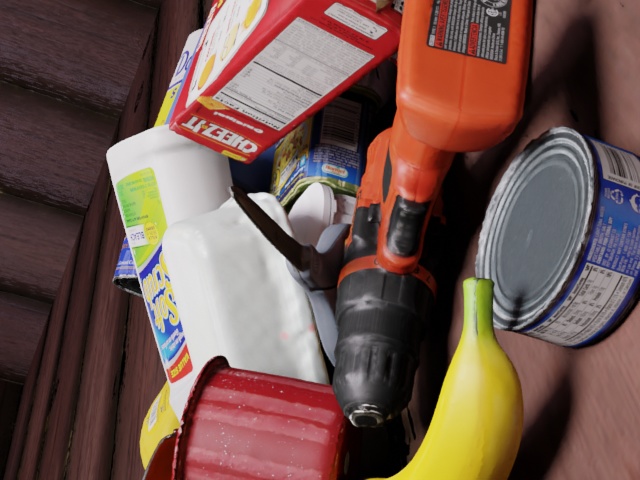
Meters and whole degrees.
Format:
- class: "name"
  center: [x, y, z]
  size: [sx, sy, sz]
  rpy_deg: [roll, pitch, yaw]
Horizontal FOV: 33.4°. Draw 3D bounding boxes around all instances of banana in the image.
- class: "banana"
  center: [0.049, 0.101, 0.469]
  size: [0.198, 0.037, 0.069]
  rpy_deg: [112, 165, -48]

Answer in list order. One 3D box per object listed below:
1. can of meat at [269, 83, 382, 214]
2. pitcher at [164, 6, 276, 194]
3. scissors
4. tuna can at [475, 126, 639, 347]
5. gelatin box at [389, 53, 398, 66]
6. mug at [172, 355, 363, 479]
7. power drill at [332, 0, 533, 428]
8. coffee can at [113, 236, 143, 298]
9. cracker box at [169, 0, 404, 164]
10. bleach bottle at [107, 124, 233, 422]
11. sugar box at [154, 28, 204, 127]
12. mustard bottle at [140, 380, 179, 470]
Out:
- class: "can of meat"
  center: [0.000, -0.054, 0.766]
  size: [0.102, 0.057, 0.084]
  rpy_deg: [136, 146, -59]
- class: "pitcher"
  center: [-0.046, -0.138, 0.901]
  size: [0.149, 0.144, 0.243]
  rpy_deg: [-5, 65, 59]
- class: "scissors"
  center: [-0.004, 0.001, 0.574]
  size: [0.201, 0.016, 0.096]
  rpy_deg: [63, -153, -48]
- class: "tuna can"
  center: [0.099, 0.000, 0.433]
  size: [0.086, 0.033, 0.086]
  rpy_deg: [-163, 90, -74]
- class: "gelatin box"
  center: [0.072, -0.138, 0.663]
  size: [0.089, 0.030, 0.073]
  rpy_deg: [-115, 46, -67]
- class: "mug"
  center: [-0.027, 0.125, 0.563]
  size: [0.093, 0.081, 0.117]
  rpy_deg: [64, -144, -68]
- class: "power drill"
  center: [0.046, -0.024, 0.515]
  size: [0.188, 0.057, 0.184]
  rpy_deg: [106, 174, -53]
- class: "coffee can"
  center: [-0.152, -0.010, 1.129]
  size: [0.103, 0.102, 0.140]
  rpy_deg: [150, 134, -67]
- class: "cracker box"
  center: [-0.004, -0.157, 0.653]
  size: [0.214, 0.072, 0.164]
  rpy_deg: [-29, 41, 58]
- class: "bleach bottle"
  center: [-0.084, 0.047, 0.759]
  size: [0.103, 0.067, 0.251]
  rpy_deg: [-12, 91, 55]
- class: "sugar box"
  center: [-0.114, -0.111, 0.984]
  size: [0.094, 0.048, 0.176]
  rpy_deg: [4, 74, 55]
- class: "mustard bottle"
  center: [-0.097, 0.117, 0.904]
  size: [0.096, 0.058, 0.192]
  rpy_deg: [-85, 19, -51]
